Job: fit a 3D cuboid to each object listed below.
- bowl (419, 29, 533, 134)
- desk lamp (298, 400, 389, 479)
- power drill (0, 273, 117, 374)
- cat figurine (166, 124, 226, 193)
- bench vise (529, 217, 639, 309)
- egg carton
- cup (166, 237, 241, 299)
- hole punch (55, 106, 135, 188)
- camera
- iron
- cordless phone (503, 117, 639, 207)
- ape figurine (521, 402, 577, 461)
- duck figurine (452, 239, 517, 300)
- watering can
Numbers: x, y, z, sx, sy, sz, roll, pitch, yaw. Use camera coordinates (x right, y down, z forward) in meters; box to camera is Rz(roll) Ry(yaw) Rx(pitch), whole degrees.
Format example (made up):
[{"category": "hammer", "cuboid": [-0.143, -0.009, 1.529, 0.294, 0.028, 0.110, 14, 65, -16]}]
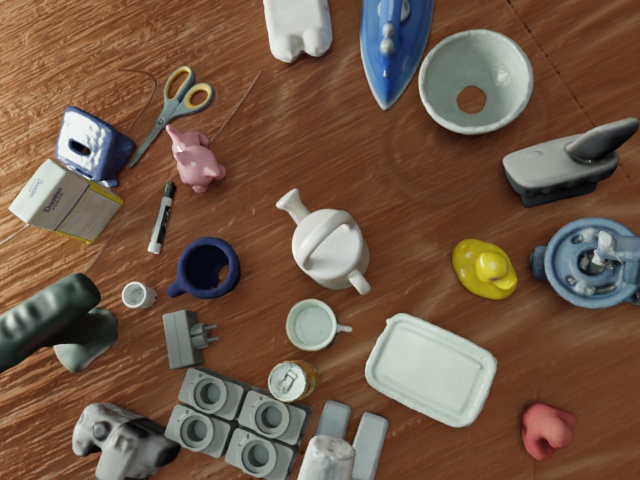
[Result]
[{"category": "bowl", "cuboid": [0.234, -0.229, 0.877, 0.167, 0.075, 0.167, -2, 78, 8]}, {"category": "desk lamp", "cuboid": [0.007, 0.320, 0.725, 0.117, 0.214, 0.203, 15, 81, 11]}, {"category": "power drill", "cuboid": [-0.395, 0.143, 0.824, 0.229, 0.208, 0.075, -41, 75, -1]}, {"category": "cat figurine", "cuboid": [-0.200, -0.129, 0.898, 0.067, 0.118, 0.127, -36, 75, 0]}, {"category": "bench vise", "cuboid": [0.391, 0.021, 0.726, 0.207, 0.220, 0.121, -7, 77, 7]}, {"category": "egg carton", "cuboid": [-0.036, -0.371, 0.949, 0.107, 0.069, 0.150, -12, 77, 6]}, {"category": "cup", "cuboid": [-0.167, 0.056, 0.867, 0.118, 0.095, 0.091, -34, 75, 1]}, {"category": "hole punch", "cuboid": [-0.377, -0.151, 0.943, 0.108, 0.091, 0.101, 27, 83, 13]}, {"category": "camera", "cuboid": [-0.298, 0.324, 0.827, 0.143, 0.101, 0.137, 21, 82, 12]}, {"category": "iron", "cuboid": [0.114, -0.348, 0.885, 0.118, 0.141, 0.258, 5, 79, 10]}, {"category": "cordless phone", "cuboid": [0.338, -0.119, 0.781, 0.147, 0.185, 0.094, -18, 76, 5]}, {"category": "ape figurine", "cuboid": [0.306, 0.253, 0.757, 0.078, 0.092, 0.076, -26, 76, 3]}, {"category": "duck figurine", "cuboid": [0.237, 0.037, 0.815, 0.104, 0.086, 0.077, 43, 87, 14]}, {"category": "watering can", "cuboid": [0.006, 0.004, 0.800, 0.172, 0.194, 0.101, 27, 83, 13]}]
